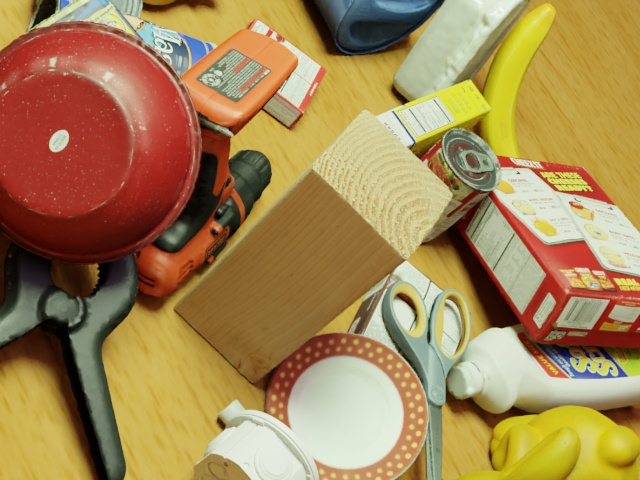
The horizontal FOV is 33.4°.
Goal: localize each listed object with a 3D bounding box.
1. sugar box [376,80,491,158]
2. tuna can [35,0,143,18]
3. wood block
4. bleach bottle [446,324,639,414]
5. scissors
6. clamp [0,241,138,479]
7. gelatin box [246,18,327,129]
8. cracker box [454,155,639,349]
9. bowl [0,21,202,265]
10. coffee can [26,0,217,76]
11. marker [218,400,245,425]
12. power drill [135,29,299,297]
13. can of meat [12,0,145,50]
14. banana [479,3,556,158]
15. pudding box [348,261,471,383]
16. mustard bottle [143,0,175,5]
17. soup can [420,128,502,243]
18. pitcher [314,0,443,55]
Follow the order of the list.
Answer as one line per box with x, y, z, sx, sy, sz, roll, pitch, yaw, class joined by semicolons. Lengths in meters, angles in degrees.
0.080;-0.094;1.020;0.175;0.093;0.048;-30;80;-45;sugar box
-0.197;-0.205;0.908;0.086;0.034;0.086;3;85;-28;tuna can
-0.009;0.010;0.796;0.091;0.206;0.090;43;44;-4;wood block
0.221;0.123;0.995;0.250;0.068;0.102;-4;58;-37;bleach bottle
0.079;0.113;0.875;0.096;0.016;0.201;32;50;-14;scissors
-0.173;0.060;0.733;0.164;0.036;0.210;33;62;-18;clamp
-0.045;-0.160;1.017;0.089;0.030;0.073;35;46;-11;gelatin box
0.231;0.009;1.026;0.163;0.072;0.214;5;37;-29;cracker box
-0.159;-0.061;0.683;0.162;0.162;0.055;44;5;-3;bowl
-0.162;-0.131;0.855;0.140;0.103;0.103;16;52;-28;coffee can
-0.031;0.171;0.800;0.121;0.020;0.020;49;44;3;marker
-0.073;-0.065;0.820;0.057;0.188;0.184;28;44;8;power drill
-0.165;-0.117;0.751;0.084;0.058;0.102;51;56;-7;can of meat
0.205;-0.152;1.128;0.070;0.198;0.037;5;21;10;banana
0.076;0.081;0.932;0.090;0.039;0.113;40;47;-10;pudding box
-0.169;-0.269;0.980;0.191;0.058;0.096;18;58;-27;mustard bottle
0.113;-0.049;1.005;0.068;0.102;0.068;19;50;-25;soup can
0.026;-0.323;1.130;0.144;0.149;0.243;-18;68;-27;pitcher
